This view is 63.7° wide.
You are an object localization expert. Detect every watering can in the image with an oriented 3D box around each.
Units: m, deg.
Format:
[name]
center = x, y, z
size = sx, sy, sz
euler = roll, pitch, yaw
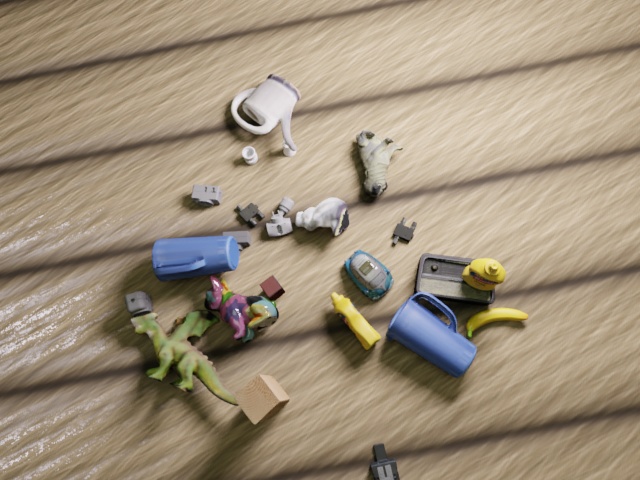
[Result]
[watering can]
center = -0.149, -0.436, 1.739
size = 0.351, 0.102, 0.226
euler = 34, 78, 28

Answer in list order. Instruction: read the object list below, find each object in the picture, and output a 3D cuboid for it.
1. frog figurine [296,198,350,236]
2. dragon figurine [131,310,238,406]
[frog figurine]
center = 0.005, -0.082, 1.624
size = 0.160, 0.120, 0.140
euler = 17, 42, 18
[dragon figurine]
center = -0.382, 0.321, 1.530
size = 0.411, 0.120, 0.247
euler = 15, 66, 7
